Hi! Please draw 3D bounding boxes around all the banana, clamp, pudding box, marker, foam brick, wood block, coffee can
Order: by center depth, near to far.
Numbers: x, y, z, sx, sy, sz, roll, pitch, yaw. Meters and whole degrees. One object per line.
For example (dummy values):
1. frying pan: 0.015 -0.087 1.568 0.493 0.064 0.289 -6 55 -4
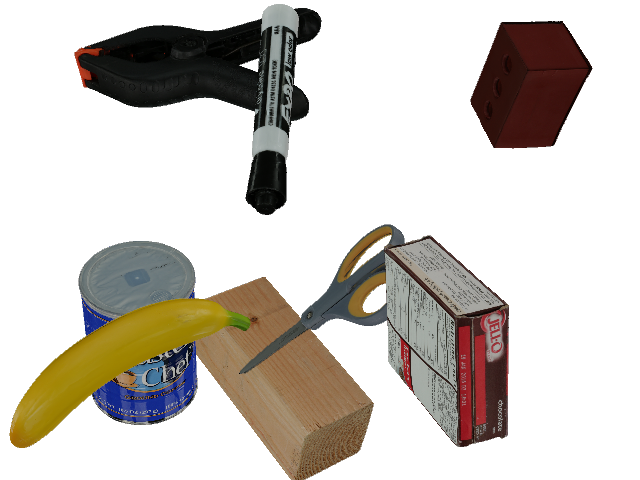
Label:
1. marker: -0.023 -0.064 0.516 0.020 0.121 0.020 2 -33 1
2. pudding box: 0.076 0.059 0.660 0.039 0.090 0.114 -11 25 -17
3. clamp: -0.079 -0.127 0.737 0.171 0.039 0.120 7 36 11
4. foam brick: 0.148 -0.111 0.761 0.051 0.053 0.078 -6 -38 -18
5. banana: -0.147 0.089 0.774 0.198 0.069 0.037 -26 38 -2
6. coffee can: -0.166 0.086 0.989 0.103 0.140 0.103 2 39 -2
7. wood block: -0.044 0.147 1.160 0.090 0.090 0.206 -20 51 -30

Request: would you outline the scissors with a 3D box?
1. scissors: 0.005 0.072 0.901 0.016 0.202 0.096 31 19 -33
